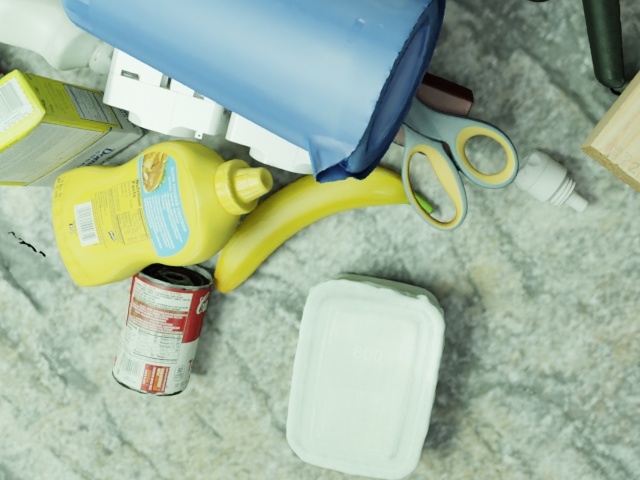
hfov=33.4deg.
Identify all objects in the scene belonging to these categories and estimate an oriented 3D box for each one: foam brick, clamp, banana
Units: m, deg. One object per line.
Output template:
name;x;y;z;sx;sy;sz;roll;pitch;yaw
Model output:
foam brick;0.086;-0.097;0.829;0.051;0.078;0.053;21;107;1
clamp;0.201;-0.207;0.765;0.209;0.036;0.165;18;111;-32
banana;-0.009;-0.017;0.881;0.198;0.037;0.069;-20;98;12

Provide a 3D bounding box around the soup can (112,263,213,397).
soup can;-0.134;0.073;0.903;0.068;0.068;0.102;16;105;4

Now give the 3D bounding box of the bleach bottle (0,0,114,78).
bleach bottle;-0.266;-0.204;0.840;0.251;0.102;0.068;34;134;-2

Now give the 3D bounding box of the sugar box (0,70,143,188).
sugar box;-0.215;-0.081;0.821;0.093;0.176;0.048;-30;87;12

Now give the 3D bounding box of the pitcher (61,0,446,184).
pitcher;-0.042;-0.156;0.722;0.243;0.149;0.145;27;117;10

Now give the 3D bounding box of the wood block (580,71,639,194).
wood block;0.291;-0.123;0.772;0.090;0.090;0.206;38;98;5

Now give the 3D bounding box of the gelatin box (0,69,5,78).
gelatin box;-0.281;-0.120;0.875;0.030;0.073;0.089;-33;97;13

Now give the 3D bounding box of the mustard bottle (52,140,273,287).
mustard bottle;-0.119;-0.026;0.825;0.192;0.058;0.096;-13;86;31

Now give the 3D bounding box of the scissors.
scissors;0.080;-0.105;0.778;0.096;0.016;0.202;-17;102;11
